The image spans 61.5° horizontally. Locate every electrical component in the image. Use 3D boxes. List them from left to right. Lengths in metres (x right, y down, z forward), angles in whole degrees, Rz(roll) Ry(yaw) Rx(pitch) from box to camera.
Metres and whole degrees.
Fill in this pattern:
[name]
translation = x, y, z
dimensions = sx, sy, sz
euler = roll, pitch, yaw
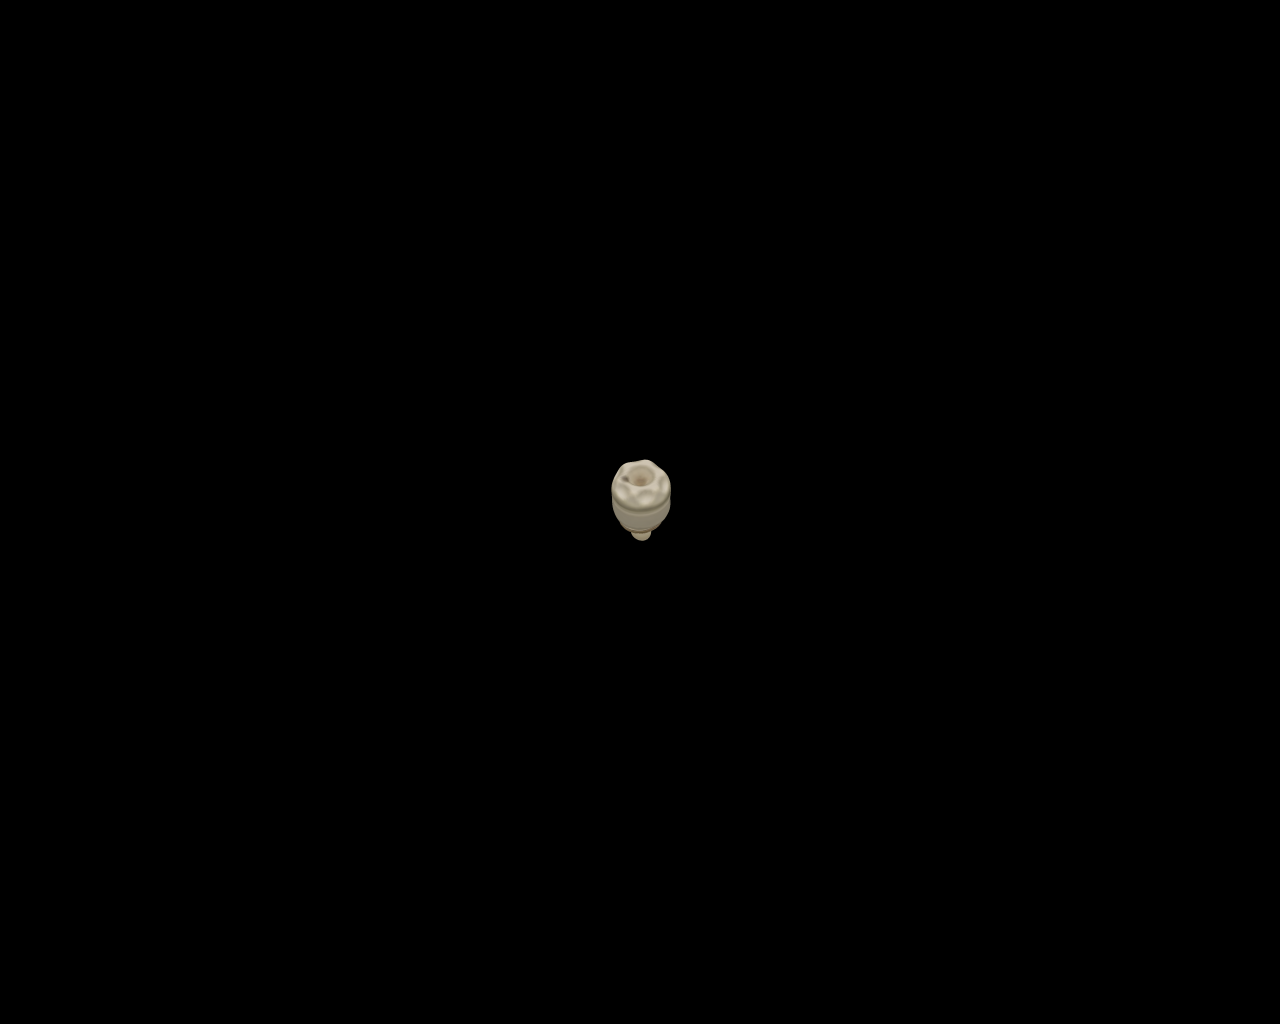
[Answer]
[electrical component]
translation = 0.001, -0.003, 0.650
dimensions = 0.035, 0.035, 0.061
euler = 0, -38, 0
